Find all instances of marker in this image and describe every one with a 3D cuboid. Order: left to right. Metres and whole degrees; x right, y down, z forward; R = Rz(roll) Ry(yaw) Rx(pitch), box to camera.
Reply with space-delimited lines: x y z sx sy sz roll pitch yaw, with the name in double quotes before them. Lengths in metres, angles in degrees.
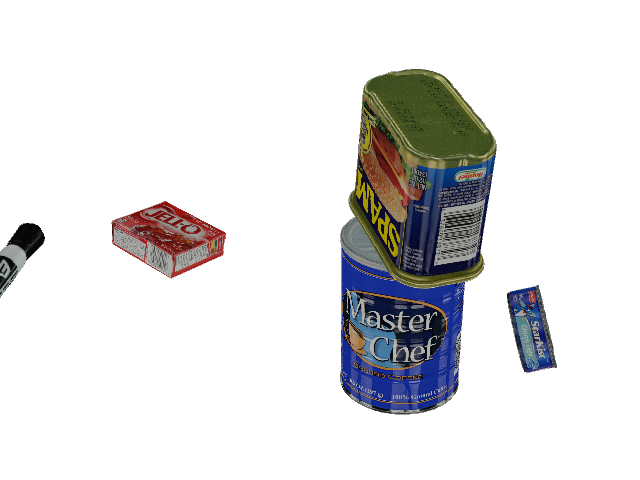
"marker" -0.203 0.027 0.656 0.020 0.020 0.121 0 35 18

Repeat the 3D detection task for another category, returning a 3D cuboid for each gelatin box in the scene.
"gelatin box" -0.151 -0.003 1.055 0.089 0.030 0.073 27 33 31

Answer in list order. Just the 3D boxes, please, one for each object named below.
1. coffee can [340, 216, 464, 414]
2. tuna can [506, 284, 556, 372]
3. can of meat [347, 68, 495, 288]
"coffee can" 0.067 0.057 0.882 0.103 0.140 0.103 0 28 0
"tuna can" 0.215 0.090 1.087 0.034 0.086 0.086 -13 -3 12
"can of meat" 0.057 -0.037 0.605 0.057 0.084 0.102 -9 39 -16
